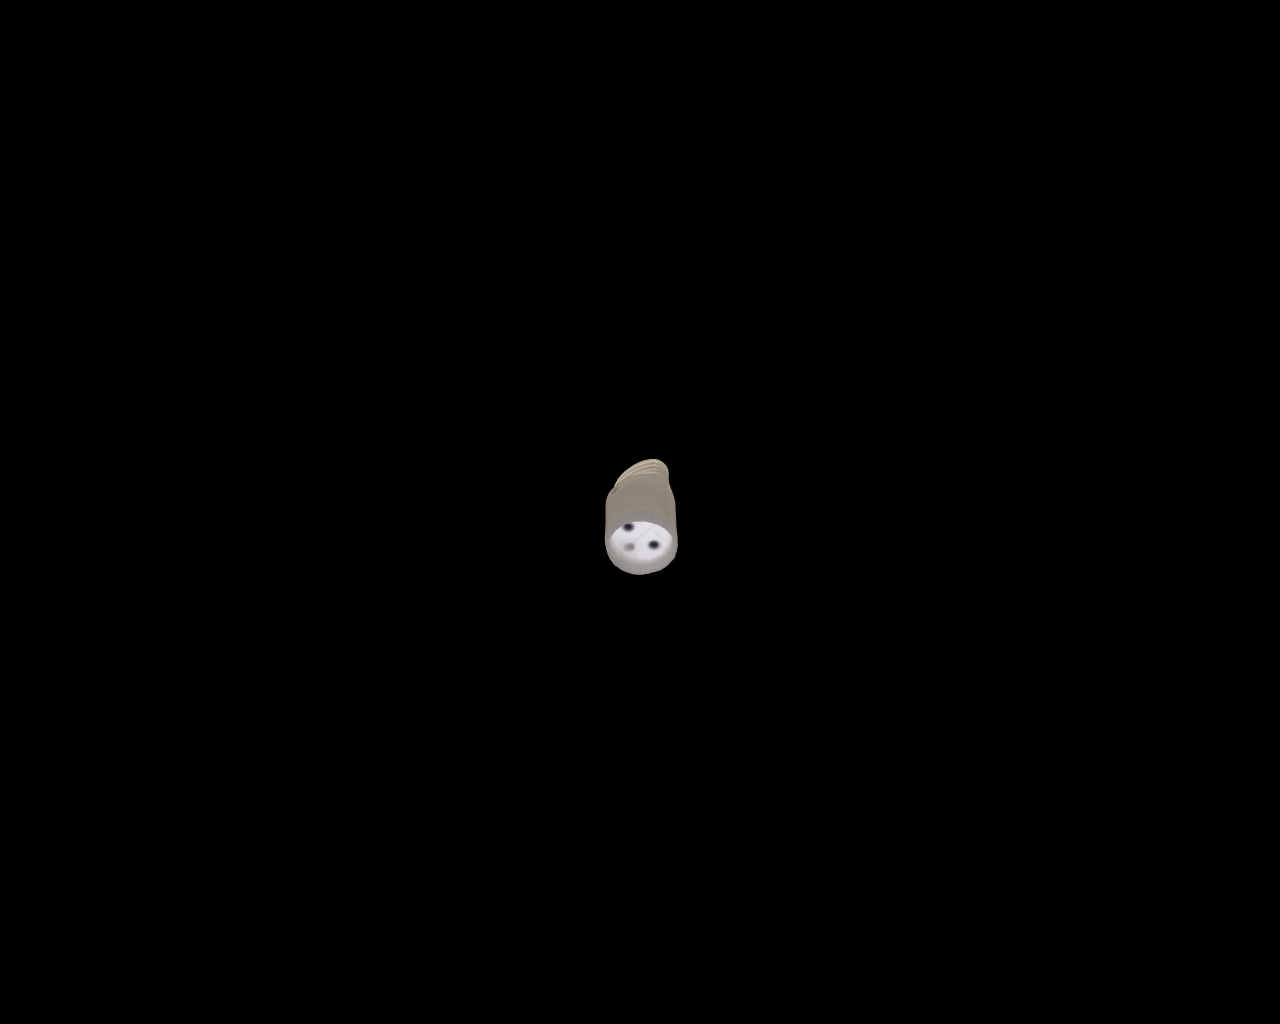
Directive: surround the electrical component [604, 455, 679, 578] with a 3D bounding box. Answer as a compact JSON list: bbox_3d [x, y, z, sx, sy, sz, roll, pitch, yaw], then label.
[{"bbox_3d":[0.001,-0.003,0.650,0.043,0.043,0.081,0,36,0],"label":"electrical component"}]
